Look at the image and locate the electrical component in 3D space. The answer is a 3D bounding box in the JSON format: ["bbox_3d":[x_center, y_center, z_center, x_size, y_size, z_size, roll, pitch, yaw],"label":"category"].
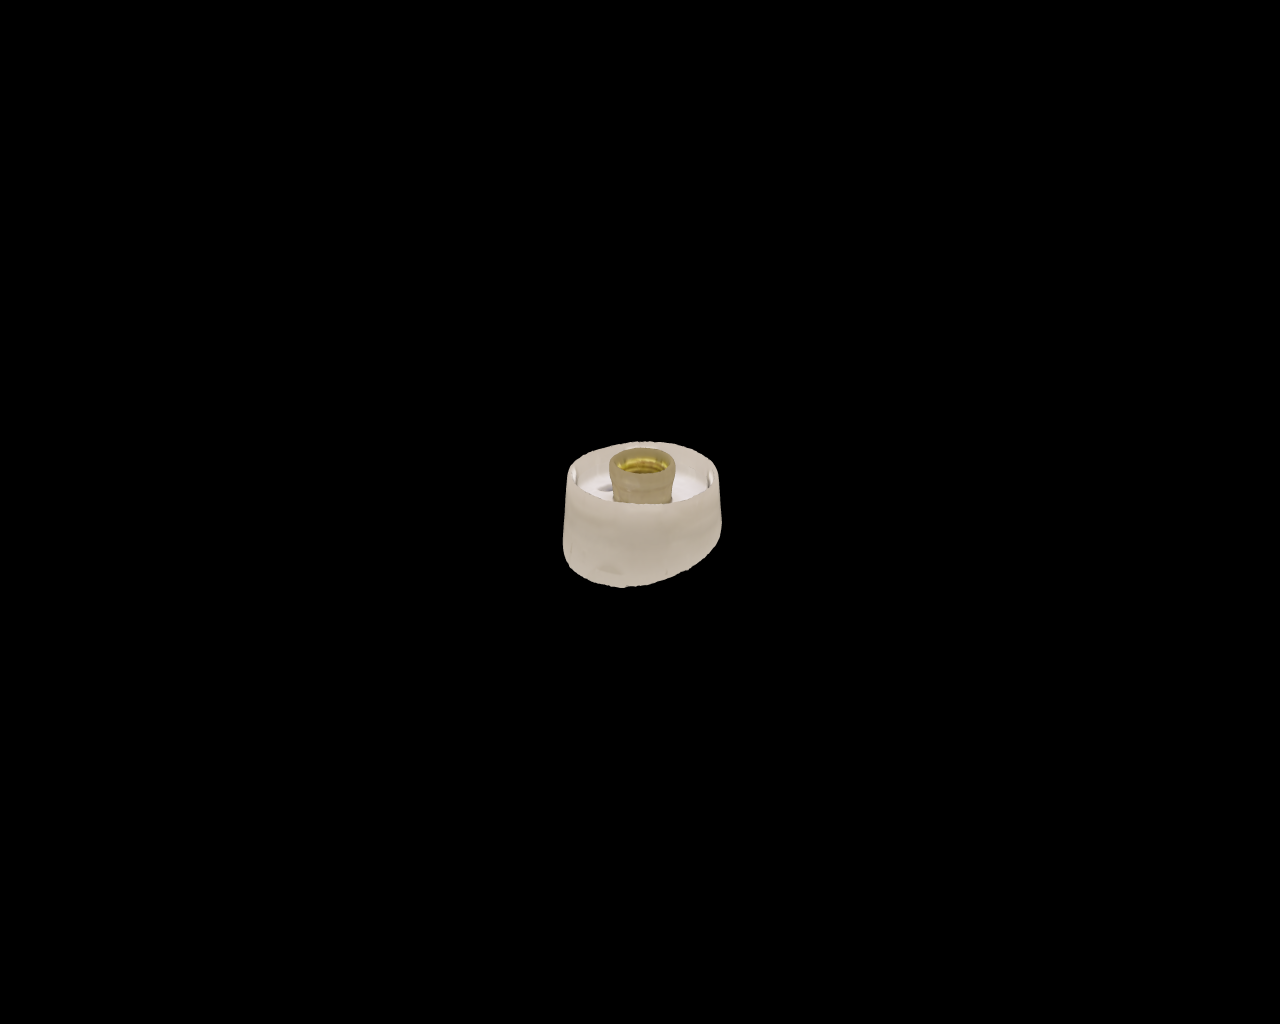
[{"bbox_3d":[0.001,-0.003,0.650,0.099,0.064,0.099,0,27,0],"label":"electrical component"}]
